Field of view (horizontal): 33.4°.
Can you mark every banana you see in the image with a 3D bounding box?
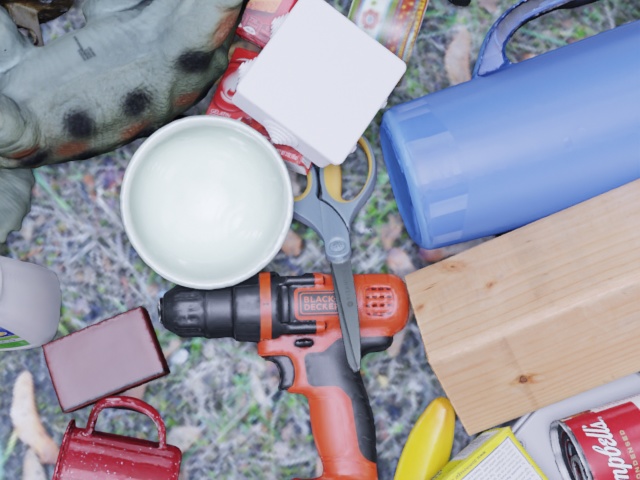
[{"bbox_3d":[0.076,0.213,0.761,0.037,0.070,0.198,9,74,-37],"label":"banana"}]

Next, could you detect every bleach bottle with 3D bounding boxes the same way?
[{"bbox_3d":[-0.236,0.033,0.677,0.102,0.251,0.068,1,82,-2],"label":"bleach bottle"}]

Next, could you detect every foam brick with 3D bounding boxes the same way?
[{"bbox_3d":[-0.154,0.087,0.774,0.078,0.053,0.051,-22,84,-6],"label":"foam brick"}]

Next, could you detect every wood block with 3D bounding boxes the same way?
[{"bbox_3d":[0.175,0.042,0.733,0.206,0.090,0.090,-23,128,10],"label":"wood block"}]

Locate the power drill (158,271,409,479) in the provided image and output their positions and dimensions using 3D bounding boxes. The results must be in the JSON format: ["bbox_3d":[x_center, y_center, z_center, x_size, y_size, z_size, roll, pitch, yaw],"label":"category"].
[{"bbox_3d":[-0.023,0.115,0.773,0.184,0.057,0.187,-2,83,-3],"label":"power drill"}]

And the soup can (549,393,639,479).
[{"bbox_3d":[0.215,0.138,0.716,0.102,0.068,0.068,-17,84,-5],"label":"soup can"}]

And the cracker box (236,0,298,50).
[{"bbox_3d":[-0.052,-0.268,0.782,0.164,0.072,0.214,30,104,2],"label":"cracker box"}]

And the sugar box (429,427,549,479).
[{"bbox_3d":[0.141,0.222,0.711,0.093,0.048,0.176,-36,87,-21],"label":"sugar box"}]

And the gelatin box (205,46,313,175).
[{"bbox_3d":[-0.037,-0.098,0.801,0.089,0.030,0.073,21,81,19],"label":"gelatin box"}]

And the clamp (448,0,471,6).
[{"bbox_3d":[0.079,-0.290,0.824,0.210,0.036,0.164,32,74,-6],"label":"clamp"}]

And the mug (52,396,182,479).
[{"bbox_3d":[-0.141,0.166,0.744,0.081,0.093,0.117,11,93,-6],"label":"mug"}]

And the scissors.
[{"bbox_3d":[-0.005,0.001,0.773,0.096,0.016,0.201,3,58,11],"label":"scissors"}]

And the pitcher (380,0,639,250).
[{"bbox_3d":[0.169,-0.086,0.774,0.243,0.145,0.149,-16,48,-1],"label":"pitcher"}]

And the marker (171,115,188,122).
[{"bbox_3d":[-0.150,-0.095,0.815,0.121,0.020,0.020,11,82,-1],"label":"marker"}]
